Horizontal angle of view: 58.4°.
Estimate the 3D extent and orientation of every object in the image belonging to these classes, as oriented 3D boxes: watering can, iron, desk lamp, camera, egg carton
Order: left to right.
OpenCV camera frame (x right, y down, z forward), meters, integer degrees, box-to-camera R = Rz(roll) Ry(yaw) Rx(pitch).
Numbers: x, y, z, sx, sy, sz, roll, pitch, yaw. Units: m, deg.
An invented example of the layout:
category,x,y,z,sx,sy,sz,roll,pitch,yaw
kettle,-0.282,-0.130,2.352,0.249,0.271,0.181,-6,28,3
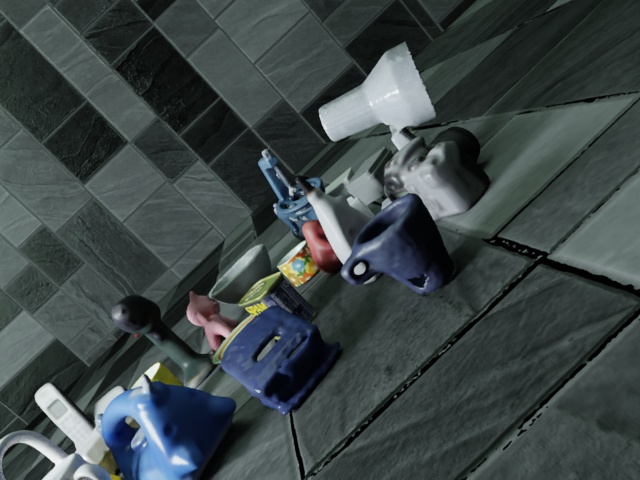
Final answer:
category,x,y,z,sx,sy,sz,roll,pitch,yaw
watering can,-0.332,0.322,0.712,0.173,0.194,0.101,-43,12,2
egg carton,-0.378,0.372,1.010,0.107,0.069,0.150,-35,14,35
iron,-0.225,0.251,0.737,0.257,0.141,0.119,-34,15,39
desk lamp,0.115,-0.163,0.888,0.203,0.214,0.118,-39,12,20
camera,0.165,-0.105,0.790,0.137,0.101,0.143,-48,12,-20

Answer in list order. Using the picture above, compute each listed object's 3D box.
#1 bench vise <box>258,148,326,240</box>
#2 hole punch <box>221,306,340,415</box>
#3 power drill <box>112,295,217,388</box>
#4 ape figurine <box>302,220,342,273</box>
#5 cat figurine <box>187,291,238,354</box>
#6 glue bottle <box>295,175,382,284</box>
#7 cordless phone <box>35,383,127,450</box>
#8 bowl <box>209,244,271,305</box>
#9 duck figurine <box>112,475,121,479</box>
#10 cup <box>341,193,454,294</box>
category,x,y,z,sx,sy,sz,roll,pitch,yaw
bench vise,-0.079,-0.098,1.301,0.207,0.220,0.122,-31,17,46
hole punch,-0.049,0.136,0.676,0.109,0.091,0.101,-48,12,-21
power drill,-0.289,0.179,1.050,0.076,0.208,0.229,-46,12,-12
ape figurine,0.009,0.003,0.957,0.076,0.092,0.077,-44,12,-2
cat figurine,-0.228,0.156,1.156,0.067,0.118,0.127,-44,12,-3
glue bottle,0.028,-0.024,0.781,0.037,0.173,0.078,-28,19,51
cordless phone,-0.454,0.331,1.122,0.147,0.185,0.094,-43,12,2
bowl,-0.164,0.090,1.282,0.167,0.075,0.167,-41,12,11
duck figurine,-0.352,0.376,0.865,0.077,0.086,0.104,-45,12,-8
cup,0.088,0.021,0.611,0.118,0.095,0.091,-45,12,-9
